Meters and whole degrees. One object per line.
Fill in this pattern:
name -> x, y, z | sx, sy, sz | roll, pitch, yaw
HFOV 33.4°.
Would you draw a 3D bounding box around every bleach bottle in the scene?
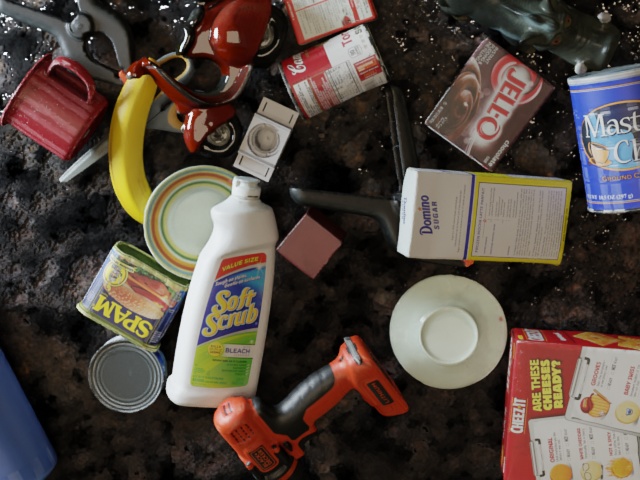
bleach bottle -> -0.103, 0.055, 1.161 | 0.102, 0.068, 0.251 | 4, 104, -16

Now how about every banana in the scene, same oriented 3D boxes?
banana -> -0.196, -0.096, 1.157 | 0.069, 0.037, 0.198 | -15, 113, -23

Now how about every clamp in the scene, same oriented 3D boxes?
clamp -> 0.094, -0.053, 1.146 | 0.210, 0.036, 0.164 | 37, 87, -13
clamp -> -0.251, -0.241, 1.147 | 0.171, 0.039, 0.120 | 42, 106, -8

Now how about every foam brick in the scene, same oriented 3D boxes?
foam brick -> -0.008, 0.001, 1.151 | 0.051, 0.078, 0.053 | 39, 100, -2

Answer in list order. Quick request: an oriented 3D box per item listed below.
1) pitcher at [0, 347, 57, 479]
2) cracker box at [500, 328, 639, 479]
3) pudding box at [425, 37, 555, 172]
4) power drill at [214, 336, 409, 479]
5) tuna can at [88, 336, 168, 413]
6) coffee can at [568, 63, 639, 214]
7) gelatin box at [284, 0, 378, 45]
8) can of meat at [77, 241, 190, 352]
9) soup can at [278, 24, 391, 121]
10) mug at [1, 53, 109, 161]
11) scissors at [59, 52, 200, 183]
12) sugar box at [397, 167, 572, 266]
pitcher -> -0.404, 0.177, 1.195 | 0.145, 0.149, 0.243 | -29, 100, -7
cracker box -> 0.311, 0.187, 1.163 | 0.214, 0.072, 0.164 | 4, 99, 4
pudding box -> 0.178, -0.144, 1.131 | 0.090, 0.039, 0.113 | 36, 101, -3
power drill -> 0.000, 0.205, 1.177 | 0.187, 0.057, 0.184 | -34, 126, 1
tuna can -> -0.217, 0.151, 1.214 | 0.086, 0.033, 0.086 | 1, 100, 4
coffee can -> 0.316, -0.106, 1.095 | 0.103, 0.102, 0.140 | -10, 99, 6
gelatin box -> 0.008, -0.255, 1.129 | 0.089, 0.030, 0.073 | -18, 96, 7
can of meat -> -0.204, 0.062, 1.187 | 0.102, 0.057, 0.084 | 31, 98, -2
soup can -> 0.015, -0.177, 1.123 | 0.102, 0.068, 0.068 | -23, 97, 7
mug -> -0.274, -0.146, 1.134 | 0.081, 0.093, 0.117 | 34, 131, -7
scissors -> -0.193, -0.115, 1.176 | 0.096, 0.016, 0.202 | 38, 101, -4
sugar box -> 0.173, -0.025, 1.126 | 0.176, 0.048, 0.093 | 4, 98, -12
